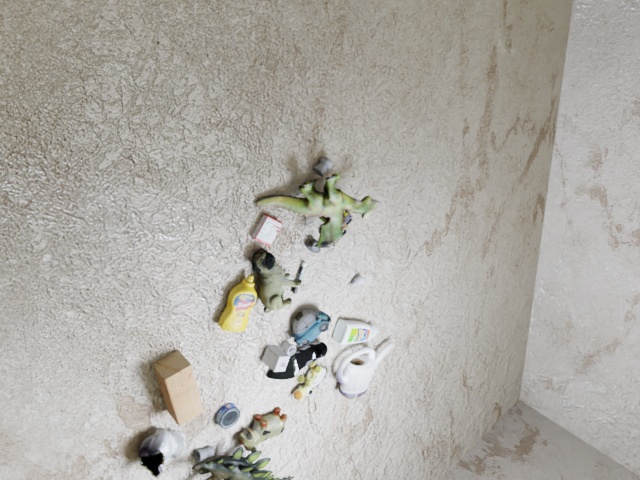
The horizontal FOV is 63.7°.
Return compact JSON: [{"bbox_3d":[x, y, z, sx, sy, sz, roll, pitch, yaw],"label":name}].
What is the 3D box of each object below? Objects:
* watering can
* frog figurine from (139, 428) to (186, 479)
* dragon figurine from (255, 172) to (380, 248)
[{"bbox_3d":[0.196,0.563,2.245,0.349,0.221,0.105,-5,24,-42],"label":"watering can"},{"bbox_3d":[-0.503,0.663,1.662,0.122,0.135,0.162,2,20,14],"label":"frog figurine"},{"bbox_3d":[0.005,-0.086,1.705,0.412,0.240,0.123,-20,14,-16],"label":"dragon figurine"}]
